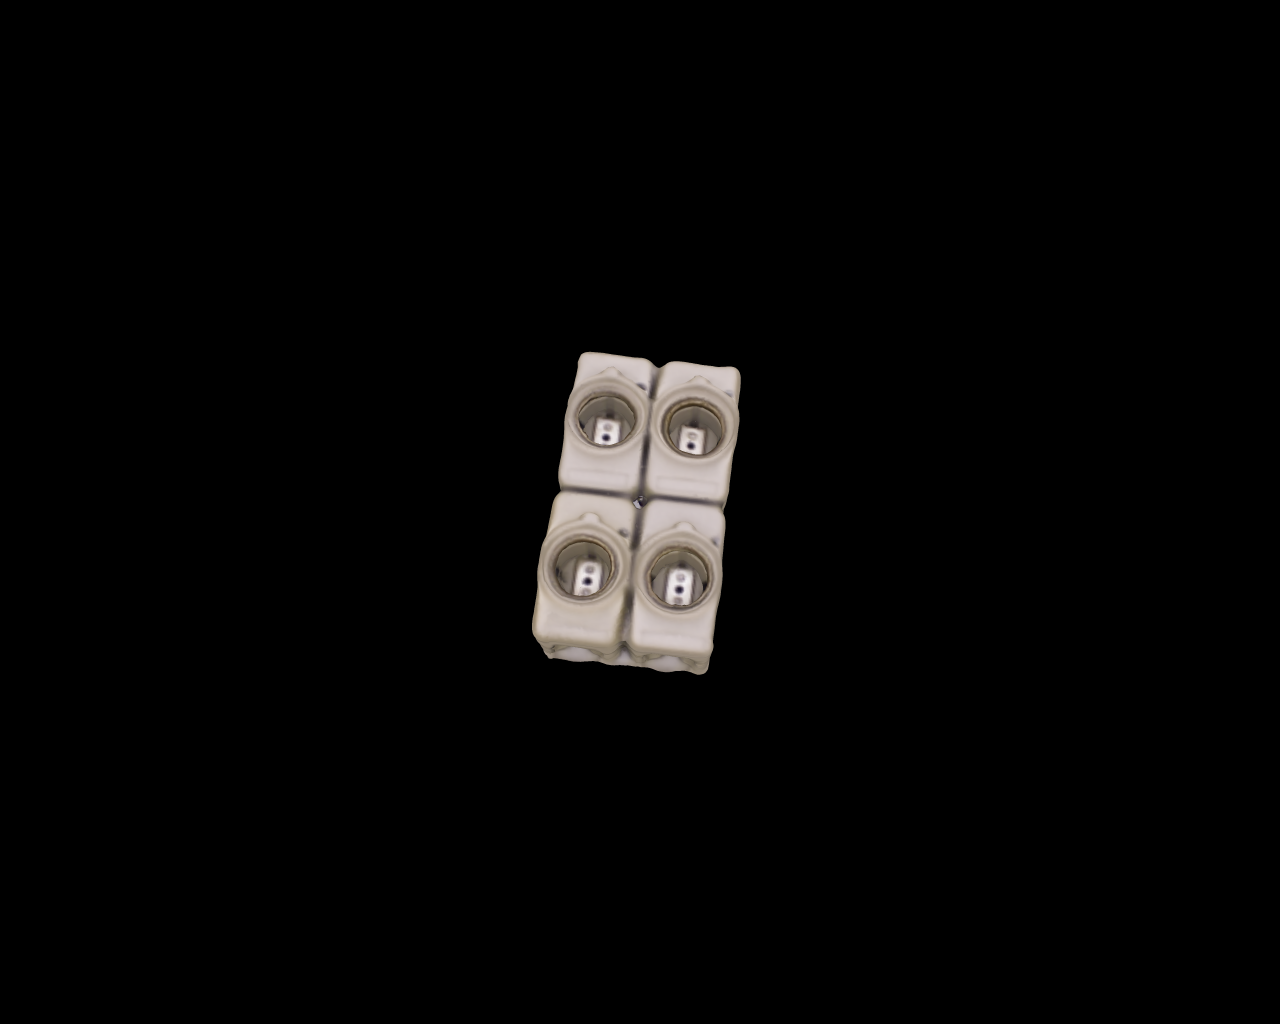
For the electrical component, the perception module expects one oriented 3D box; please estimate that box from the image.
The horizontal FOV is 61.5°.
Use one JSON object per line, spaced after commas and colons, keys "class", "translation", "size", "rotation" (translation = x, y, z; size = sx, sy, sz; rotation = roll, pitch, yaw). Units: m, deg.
{"class": "electrical component", "translation": [0.001, -0.003, 0.650], "size": [0.105, 0.186, 0.060], "rotation": [7, -20, 2]}
